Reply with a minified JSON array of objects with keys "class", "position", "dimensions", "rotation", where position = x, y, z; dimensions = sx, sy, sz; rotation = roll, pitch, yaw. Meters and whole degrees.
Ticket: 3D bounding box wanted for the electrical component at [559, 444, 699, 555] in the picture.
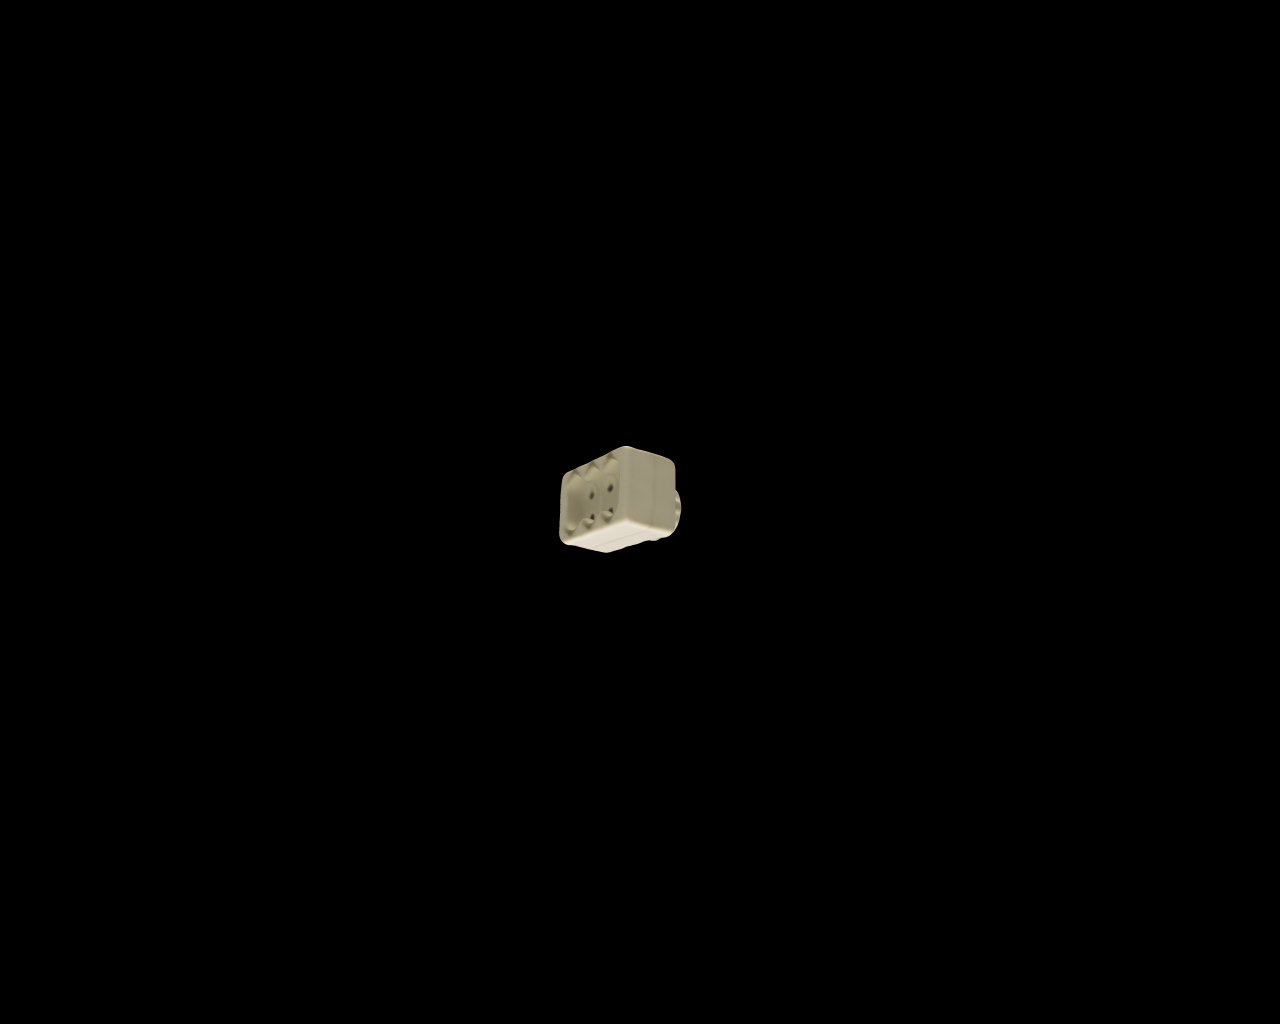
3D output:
[{"class":"electrical component","position":[0.001,-0.003,0.650],"dimensions":[0.077,0.047,0.065],"rotation":[14,-22,-38]}]
